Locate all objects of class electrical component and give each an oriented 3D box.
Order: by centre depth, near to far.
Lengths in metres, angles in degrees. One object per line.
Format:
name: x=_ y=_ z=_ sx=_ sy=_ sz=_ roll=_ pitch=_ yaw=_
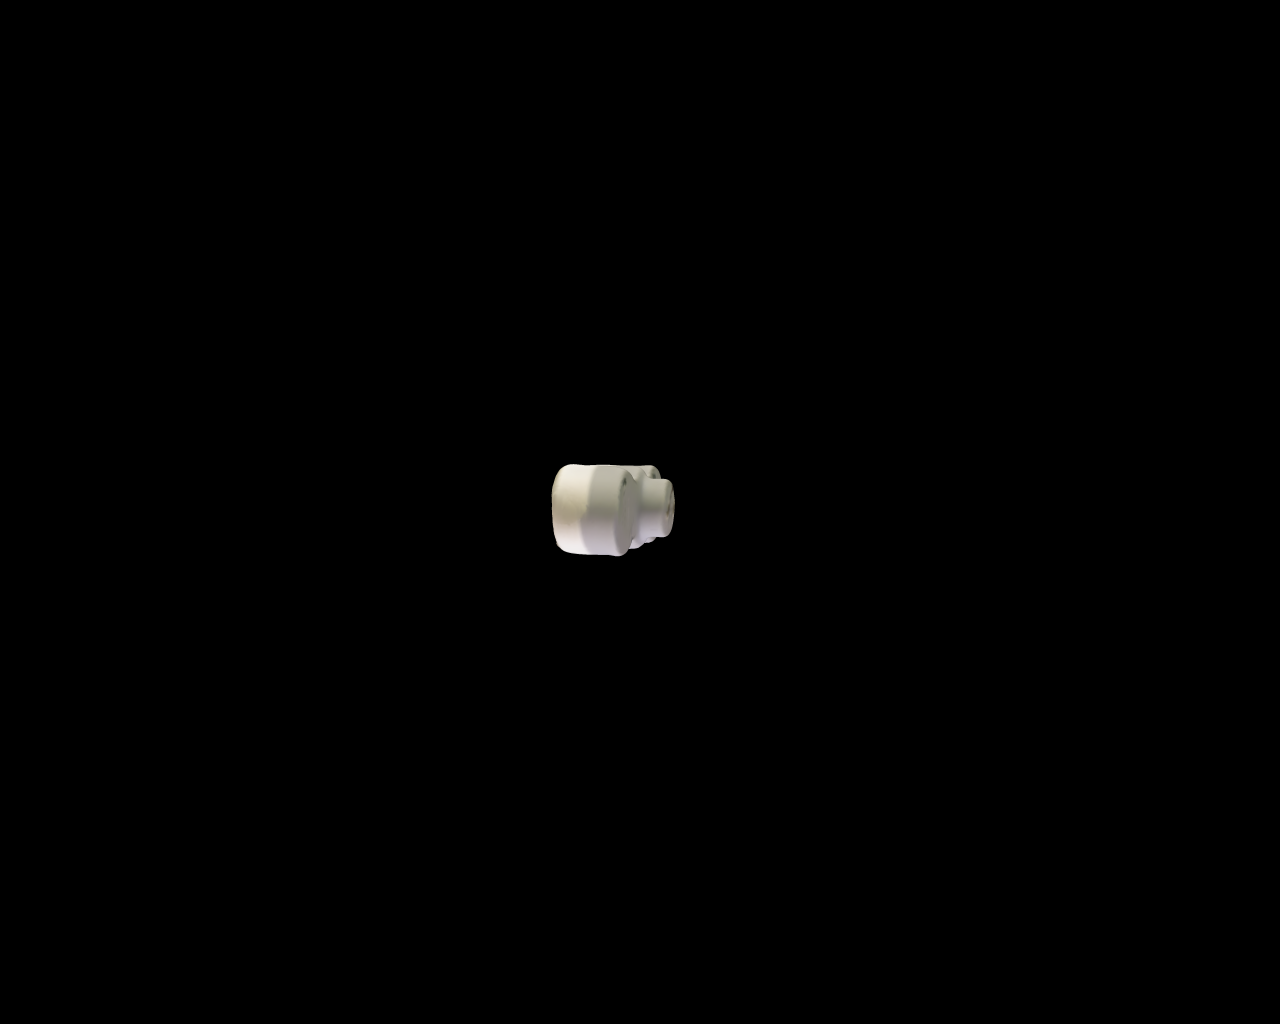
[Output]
electrical component: x=0.001 y=-0.003 z=0.650 sx=0.074 sy=0.052 sz=0.138 roll=1 pitch=3 yaw=11
